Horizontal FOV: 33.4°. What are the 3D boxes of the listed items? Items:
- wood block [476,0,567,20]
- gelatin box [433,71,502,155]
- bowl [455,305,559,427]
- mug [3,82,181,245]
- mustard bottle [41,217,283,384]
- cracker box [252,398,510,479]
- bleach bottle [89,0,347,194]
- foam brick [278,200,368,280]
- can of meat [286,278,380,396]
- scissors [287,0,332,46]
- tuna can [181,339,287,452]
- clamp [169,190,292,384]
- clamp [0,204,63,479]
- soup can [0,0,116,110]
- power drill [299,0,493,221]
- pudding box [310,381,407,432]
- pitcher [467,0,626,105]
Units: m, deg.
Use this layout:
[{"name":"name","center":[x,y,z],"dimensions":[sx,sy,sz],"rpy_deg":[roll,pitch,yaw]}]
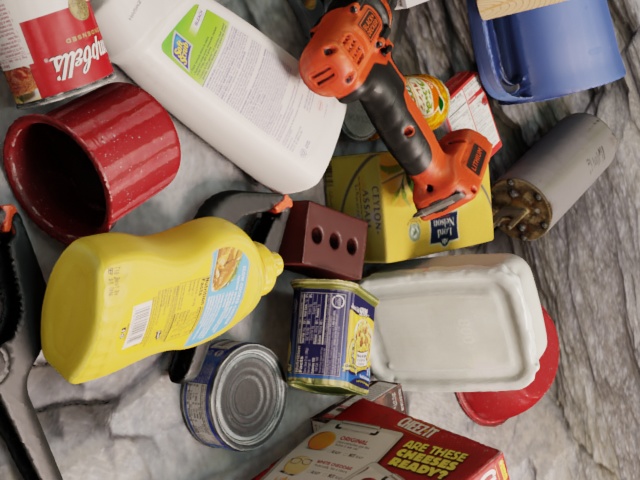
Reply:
[{"name":"wood block","center":[0.168,-0.319,0.972],"dimensions":[0.090,0.091,0.206],"rpy_deg":[2,77,-77]},{"name":"gelatin box","center":[0.141,-0.114,1.067],"dimensions":[0.073,0.030,0.089],"rpy_deg":[-44,121,-38]},{"name":"bowl","center":[0.203,0.117,1.115],"dimensions":[0.161,0.055,0.162],"rpy_deg":[1,89,-48]},{"name":"mug","center":[-0.148,-0.045,0.711],"dimensions":[0.081,0.093,0.117],"rpy_deg":[-40,149,-46]},{"name":"mustard bottle","center":[-0.094,0.032,0.725],"dimensions":[0.191,0.058,0.096],"rpy_deg":[-13,129,-49]},{"name":"cracker box","center":[0.016,0.220,0.796],"dimensions":[0.213,0.164,0.072],"rpy_deg":[-32,116,-30]},{"name":"bleach bottle","center":[-0.086,-0.136,0.791],"dimensions":[0.250,0.068,0.102],"rpy_deg":[38,58,-38]},{"name":"foam brick","center":[-0.006,0.001,0.885],"dimensions":[0.078,0.051,0.053],"rpy_deg":[17,77,-47]},{"name":"can of meat","center":[0.010,0.082,0.876],"dimensions":[0.102,0.057,0.084],"rpy_deg":[38,55,-68]},{"name":"scissors","center":[0.008,-0.171,0.928],"dimensions":[0.096,0.016,0.202],"rpy_deg":[-28,111,-44]},{"name":"tuna can","center":[-0.065,0.121,0.832],"dimensions":[0.085,0.034,0.086],"rpy_deg":[0,90,-48]},{"name":"clamp","center":[-0.088,0.010,0.806],"dimensions":[0.171,0.039,0.120],"rpy_deg":[-55,131,-31]},{"name":"clamp","center":[-0.209,0.084,0.671],"dimensions":[0.164,0.036,0.210],"rpy_deg":[25,72,-46]},{"name":"soup can","center":[-0.179,-0.143,0.682],"dimensions":[0.068,0.069,0.102],"rpy_deg":[-33,113,-43]},{"name":"power drill","center":[0.067,-0.123,0.878],"dimensions":[0.187,0.057,0.184],"rpy_deg":[50,38,-18]},{"name":"pudding box","center":[0.041,0.193,0.946],"dimensions":[0.089,0.039,0.113],"rpy_deg":[-24,107,-44]},{"name":"pitcher","center":[0.214,-0.262,1.081],"dimensions":[0.149,0.145,0.243],"rpy_deg":[-61,137,-75]}]
